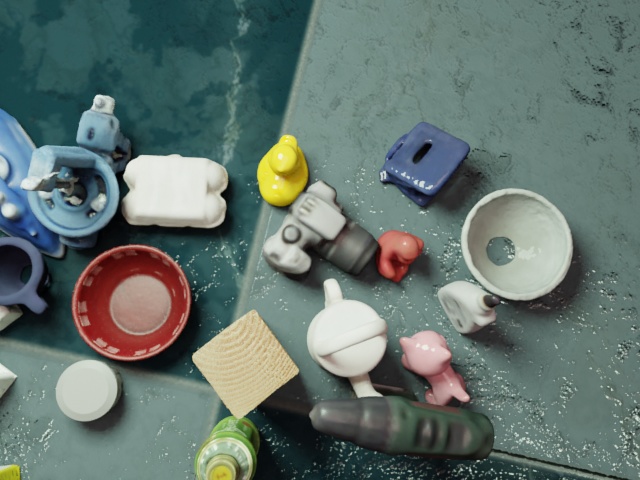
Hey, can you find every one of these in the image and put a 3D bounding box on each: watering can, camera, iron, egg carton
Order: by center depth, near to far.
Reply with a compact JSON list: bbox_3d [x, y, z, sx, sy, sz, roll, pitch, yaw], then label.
[{"bbox_3d":[0.042,0.137,0.761,0.101,0.194,0.173,-39,85,-9],"label":"watering can"},{"bbox_3d":[-0.447,-0.090,0.786,0.119,0.141,0.258,-36,85,-9],"label":"iron"},{"bbox_3d":[0.008,0.003,0.828,0.137,0.100,0.143,35,80,2],"label":"camera"},{"bbox_3d":[-0.211,-0.070,0.839,0.150,0.069,0.107,1,80,-4],"label":"egg carton"}]

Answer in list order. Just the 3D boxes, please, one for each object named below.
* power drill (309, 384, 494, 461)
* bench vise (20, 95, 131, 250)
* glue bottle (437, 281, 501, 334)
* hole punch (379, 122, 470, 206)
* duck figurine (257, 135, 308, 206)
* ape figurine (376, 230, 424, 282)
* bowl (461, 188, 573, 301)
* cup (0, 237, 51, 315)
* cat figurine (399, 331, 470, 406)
[{"bbox_3d":[0.094,0.234,0.742,0.229,0.208,0.076,9,80,-3],"label":"power drill"},{"bbox_3d":[-0.333,-0.103,0.758,0.121,0.219,0.207,-4,81,-5],"label":"bench vise"},{"bbox_3d":[0.214,0.090,0.794,0.037,0.173,0.078,-25,83,-8],"label":"glue bottle"},{"bbox_3d":[0.155,-0.119,0.866,0.101,0.091,0.109,39,80,3],"label":"hole punch"},{"bbox_3d":[-0.055,-0.106,0.849,0.077,0.086,0.104,13,80,-2],"label":"duck figurine"},{"bbox_3d":[0.120,0.017,0.839,0.078,0.092,0.076,-21,83,-8],"label":"ape figurine"},{"bbox_3d":[0.284,0.011,0.863,0.167,0.074,0.167,1,80,-4],"label":"bowl"},{"bbox_3d":[-0.403,0.057,0.788,0.092,0.095,0.118,-42,86,-10],"label":"cup"},{"bbox_3d":[0.163,0.177,0.803,0.067,0.117,0.128,-37,85,-9],"label":"cat figurine"}]
